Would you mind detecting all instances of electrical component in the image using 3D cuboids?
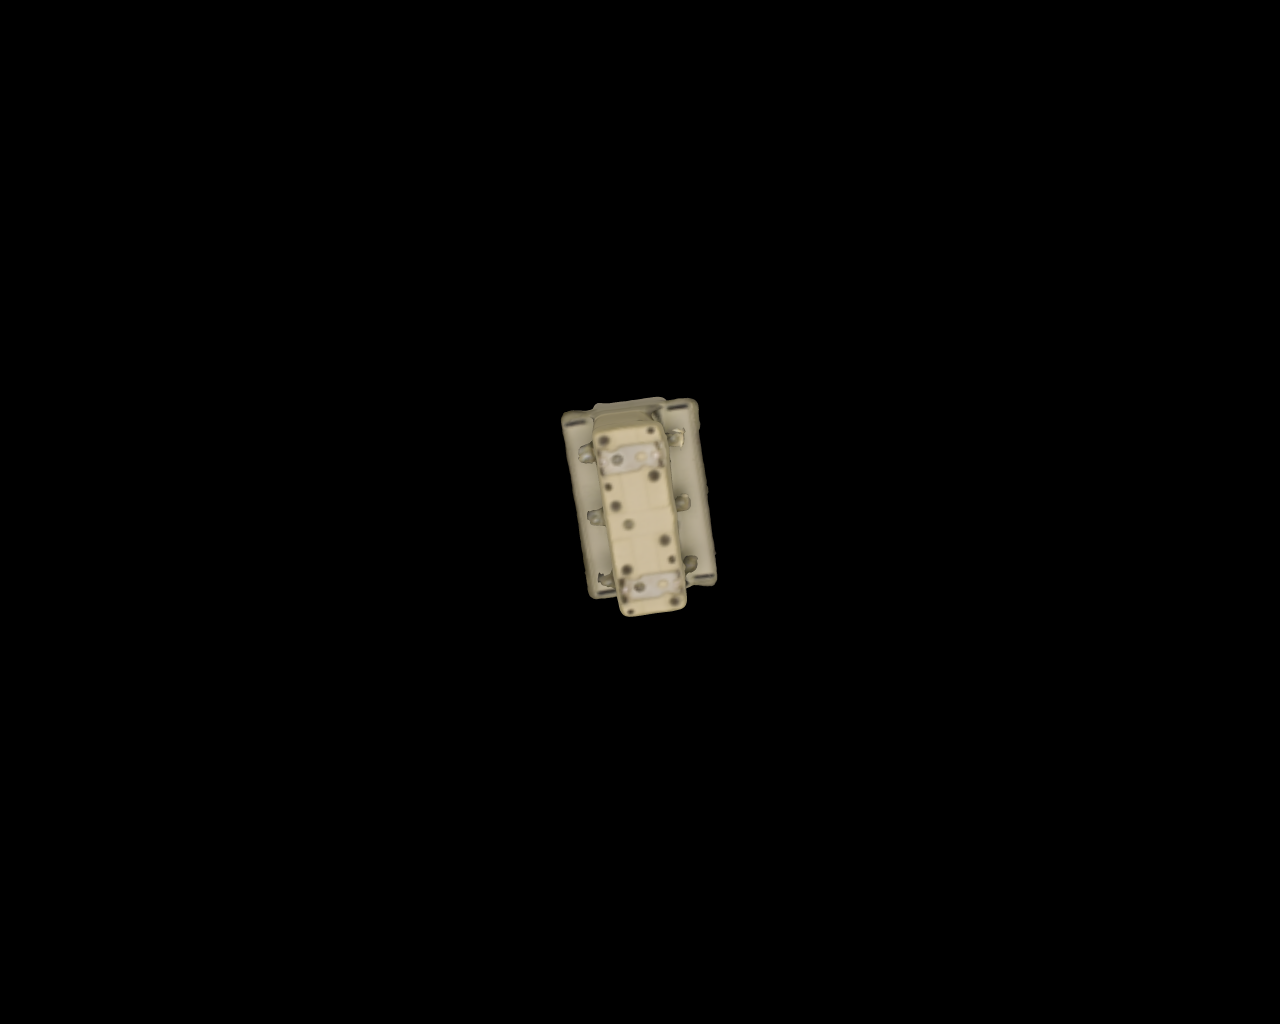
[{"bbox_3d":[0.001,-0.003,0.650,0.079,0.121,0.063,-7,20,2],"label":"electrical component"}]
